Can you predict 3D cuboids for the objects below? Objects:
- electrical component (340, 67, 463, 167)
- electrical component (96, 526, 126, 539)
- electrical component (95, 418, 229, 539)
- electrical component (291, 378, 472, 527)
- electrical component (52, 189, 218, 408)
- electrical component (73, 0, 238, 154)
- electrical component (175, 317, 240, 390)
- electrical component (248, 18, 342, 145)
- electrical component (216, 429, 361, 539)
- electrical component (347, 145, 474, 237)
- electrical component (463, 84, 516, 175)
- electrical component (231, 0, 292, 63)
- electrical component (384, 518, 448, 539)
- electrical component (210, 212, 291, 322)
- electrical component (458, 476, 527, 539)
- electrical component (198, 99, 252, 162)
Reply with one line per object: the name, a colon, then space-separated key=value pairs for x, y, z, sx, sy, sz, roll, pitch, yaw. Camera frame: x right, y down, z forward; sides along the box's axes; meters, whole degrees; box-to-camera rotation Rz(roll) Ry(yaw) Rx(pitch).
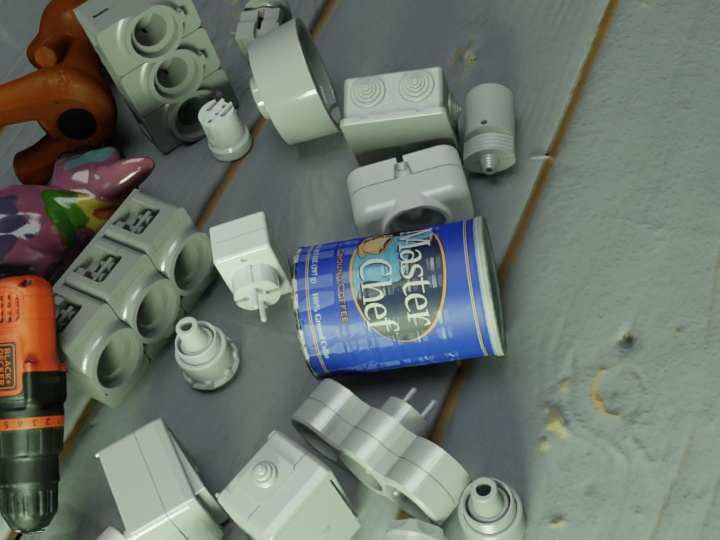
electrical component: x=0.036 y=-0.125 z=0.908 sx=0.100 sy=0.099 sz=0.048 roll=-5 pitch=65 yaw=13
electrical component: x=-0.184 y=0.213 z=0.754 sx=0.044 sy=0.044 sz=0.065 roll=26 pitch=60 yaw=32
electrical component: x=-0.142 y=0.154 z=0.772 sx=0.061 sy=0.061 sz=0.096 roll=-29 pitch=51 yaw=-6
electrical component: x=0.024 y=0.115 z=0.757 sx=0.138 sy=0.052 sz=0.073 roll=28 pitch=66 yaw=34
electrical component: x=-0.187 y=0.024 z=0.867 sx=0.062 sy=0.089 sz=0.150 roll=20 pitch=62 yaw=29
electrical component: x=-0.183 y=-0.191 z=0.991 sx=0.089 sy=0.150 sz=0.061 roll=-36 pitch=51 yaw=-11
electrical component: x=-0.124 y=0.060 z=0.838 sx=0.048 sy=0.062 sz=0.048 roll=-8 pitch=52 yaw=11
electrical component: x=-0.064 y=-0.164 z=0.965 sx=0.060 sy=0.108 sz=0.108 roll=-20 pitch=50 yaw=10
electrical component: x=-0.046 y=0.158 z=0.717 sx=0.061 sy=0.096 sz=0.061 roll=30 pitch=67 yaw=33
electrical component: x=0.042 y=-0.055 z=0.880 sx=0.095 sy=0.053 sz=0.059 roll=-15 pitch=51 yaw=5
electrical component: x=0.110 y=-0.114 z=0.911 sx=0.043 sy=0.043 sz=0.081 roll=-5 pitch=52 yaw=14
electrical component: x=-0.094 y=-0.242 z=1.071 sx=0.066 sy=0.048 sz=0.055 roll=-2 pitch=61 yaw=15
electrical component: x=0.032 y=0.196 z=0.699 sx=0.043 sy=0.043 sz=0.062 roll=4 pitch=56 yaw=20
electrical component: x=-0.085 y=0.006 z=0.866 sx=0.047 sy=0.065 sz=0.076 roll=-17 pitch=51 yaw=5
electrical component: x=0.085 y=0.156 z=0.701 sx=0.043 sy=0.062 sz=0.043 roll=-8 pitch=52 yaw=11
electrical component: x=-0.125 y=-0.130 z=0.994 sx=0.040 sy=0.046 sz=0.040 roll=-8 pitch=52 yaw=11
